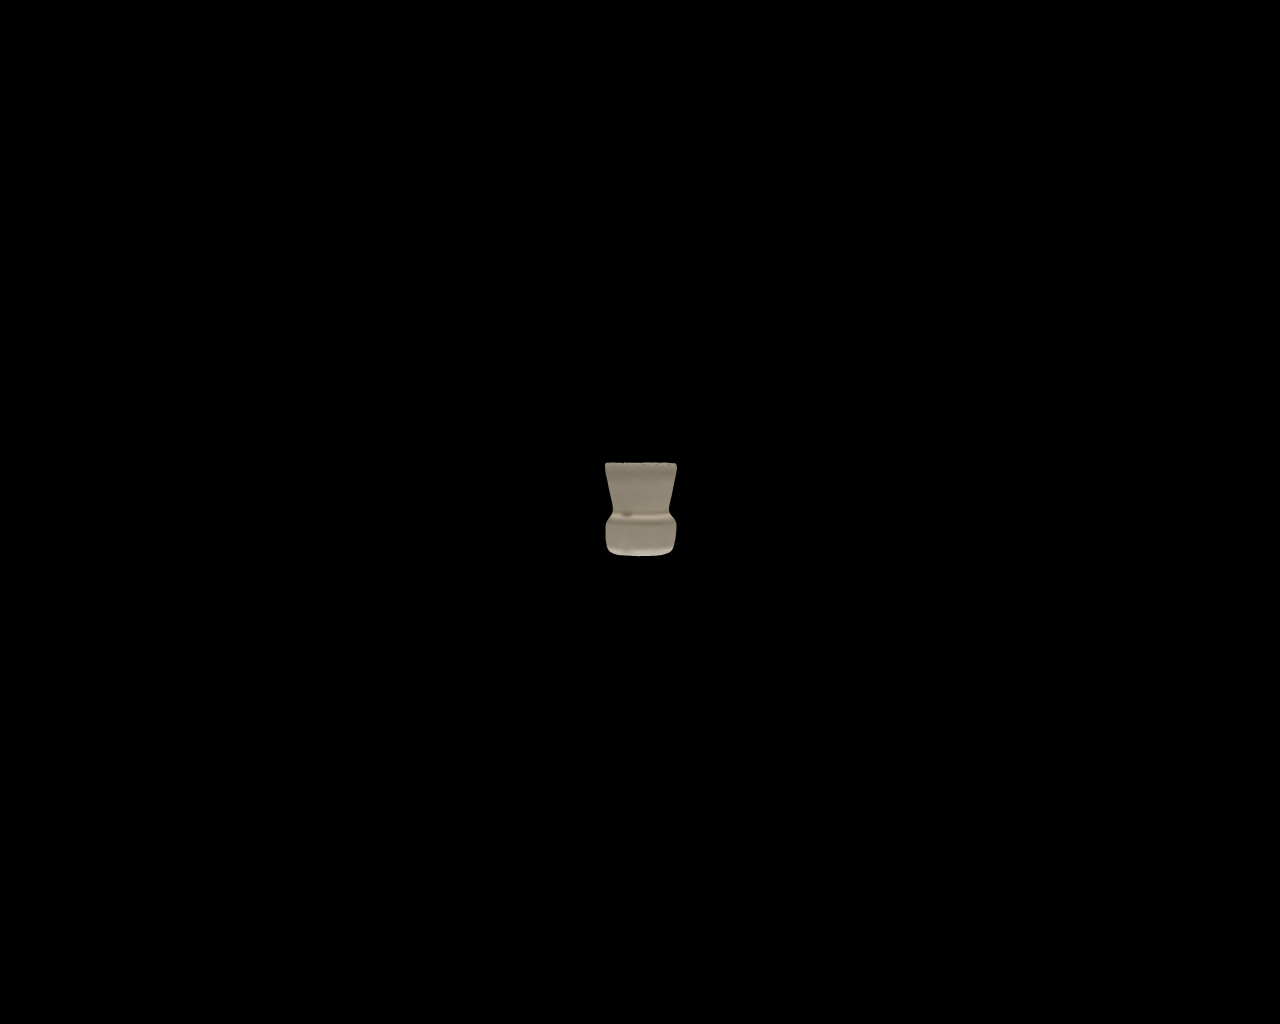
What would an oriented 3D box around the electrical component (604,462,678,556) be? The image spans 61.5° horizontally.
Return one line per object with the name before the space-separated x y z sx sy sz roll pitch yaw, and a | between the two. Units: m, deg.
electrical component | 0.001 -0.003 0.650 0.045 0.055 0.045 0 3 0
